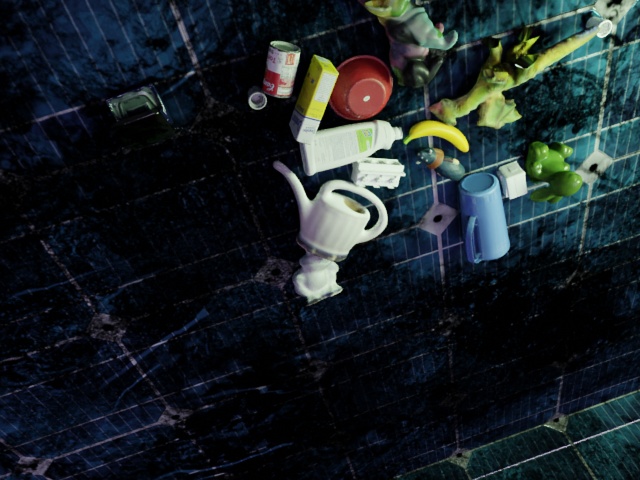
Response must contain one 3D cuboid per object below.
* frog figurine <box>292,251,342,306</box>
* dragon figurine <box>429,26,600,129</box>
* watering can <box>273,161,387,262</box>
[{"bbox_3d":[-0.017,0.090,1.476,0.137,0.123,0.159,-19,94,8],"label":"frog figurine"},{"bbox_3d":[0.471,-0.379,1.271,0.411,0.125,0.237,-14,147,-4],"label":"dragon figurine"},{"bbox_3d":[0.004,-0.068,1.348,0.346,0.106,0.221,21,115,-16],"label":"watering can"}]
